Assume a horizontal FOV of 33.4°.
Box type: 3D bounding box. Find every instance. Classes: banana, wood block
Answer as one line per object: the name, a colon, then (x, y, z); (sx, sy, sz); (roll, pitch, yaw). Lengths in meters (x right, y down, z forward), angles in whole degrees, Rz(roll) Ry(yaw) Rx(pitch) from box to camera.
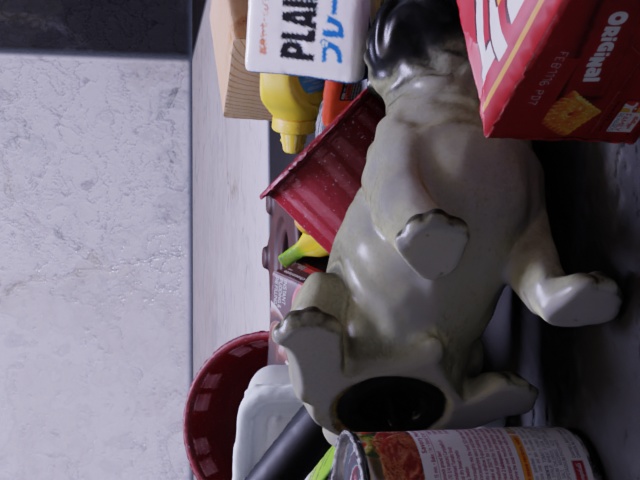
banana: (0.008, -0.011, 0.781); (0.037, 0.069, 0.198); (47, 170, 5)
wood block: (-0.061, -0.219, 1.117); (0.206, 0.090, 0.091); (-103, 21, -50)

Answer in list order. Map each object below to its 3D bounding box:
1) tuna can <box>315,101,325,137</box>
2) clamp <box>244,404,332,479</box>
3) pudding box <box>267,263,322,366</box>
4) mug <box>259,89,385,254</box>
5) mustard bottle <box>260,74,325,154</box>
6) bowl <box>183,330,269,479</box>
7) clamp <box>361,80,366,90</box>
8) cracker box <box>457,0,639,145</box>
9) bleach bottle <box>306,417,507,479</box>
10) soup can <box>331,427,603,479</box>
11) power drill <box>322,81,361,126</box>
tuna can: (0.019, -0.069, 0.852); (0.086, 0.033, 0.086); (180, 90, -79)
clamp: (0.024, 0.068, 0.581); (0.210, 0.036, 0.164); (-45, 11, 41)
pudding box: (0.003, 0.084, 0.809); (0.090, 0.039, 0.113); (23, 119, 40)
mug: (0.035, -0.036, 0.589); (0.117, 0.081, 0.093); (-47, 5, -17)
mustard bottle: (-0.019, -0.171, 0.944); (0.096, 0.058, 0.192); (-39, -44, -62)
bowl: (-0.033, 0.157, 0.901); (0.055, 0.162, 0.162); (9, -99, -68)
clamp: (0.047, -0.022, 0.700); (0.120, 0.039, 0.171); (70, -165, -72)
cracker box: (0.092, -0.167, 0.383); (0.164, 0.072, 0.213); (109, 158, -59)
bleach bottle: (0.010, 0.153, 0.609); (0.251, 0.068, 0.102); (-42, 17, 40)
soup can: (0.060, 0.114, 0.452); (0.068, 0.102, 0.068); (180, 90, -79)
power drill: (0.021, -0.175, 0.785); (0.184, 0.057, 0.187); (100, 165, -57)
